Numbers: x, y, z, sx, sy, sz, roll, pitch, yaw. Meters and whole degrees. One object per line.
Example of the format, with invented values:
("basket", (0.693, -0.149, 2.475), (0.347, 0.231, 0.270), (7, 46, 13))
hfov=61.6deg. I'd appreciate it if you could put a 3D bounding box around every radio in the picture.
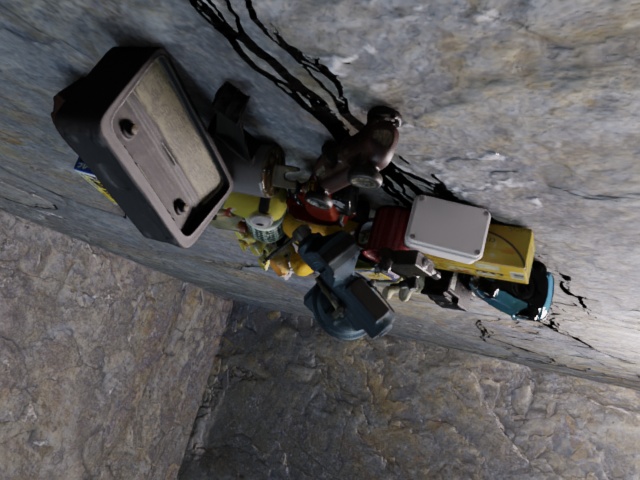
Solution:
("radio", (-0.200, -0.102, 0.652), (0.073, 0.131, 0.229), (11, 147, 27))

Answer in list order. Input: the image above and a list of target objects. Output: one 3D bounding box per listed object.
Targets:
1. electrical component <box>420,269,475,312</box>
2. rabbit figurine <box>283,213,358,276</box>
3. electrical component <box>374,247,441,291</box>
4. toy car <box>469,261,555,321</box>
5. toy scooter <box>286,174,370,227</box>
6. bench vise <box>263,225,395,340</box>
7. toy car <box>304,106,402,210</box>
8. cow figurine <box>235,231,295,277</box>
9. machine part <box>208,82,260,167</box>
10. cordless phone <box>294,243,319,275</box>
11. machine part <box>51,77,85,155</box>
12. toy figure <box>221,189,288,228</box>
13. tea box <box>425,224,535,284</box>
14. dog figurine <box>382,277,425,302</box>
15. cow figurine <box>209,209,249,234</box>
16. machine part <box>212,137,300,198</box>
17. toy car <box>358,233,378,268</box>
("electrical component", (0.246, 0.067, 0.992), (0.058, 0.115, 0.134), (8, 163, 39))
("rabbit figurine", (-0.002, -0.003, 0.988), (0.163, 0.122, 0.173), (5, 161, 25))
("electrical component", (0.131, 0.046, 0.832), (0.078, 0.045, 0.102), (3, 158, 38))
("toy car", (0.328, 0.083, 0.964), (0.162, 0.109, 0.103), (21, 161, -11))
("toy scooter", (-0.001, -0.063, 0.831), (0.135, 0.075, 0.183), (9, 172, 15))
("bench vise", (0.015, 0.085, 0.910), (0.224, 0.129, 0.240), (38, 153, 1))
("toy car", (0.030, -0.094, 0.643), (0.053, 0.089, 0.202), (21, 168, -19))
("cow figurine", (-0.096, 0.009, 1.101), (0.168, 0.098, 0.068), (37, 153, 38))
("machine part", (-0.108, -0.142, 0.670), (0.084, 0.039, 0.139), (47, 165, 5))
("cordless phone", (-0.025, 0.010, 1.189), (0.184, 0.088, 0.146), (30, 179, 41))
("machine part", (-0.299, -0.146, 0.767), (0.179, 0.056, 0.179), (29, 152, 17))
("toy figure", (-0.140, -0.085, 0.899), (0.180, 0.089, 0.082), (28, -164, -9))
("tea box", (0.252, 0.015, 0.869), (0.170, 0.068, 0.098), (11, 166, 25))
("dog figurine", (0.240, 0.069, 1.088), (0.190, 0.121, 0.172), (6, 175, -17))
("cow figurine", (-0.211, -0.077, 1.020), (0.127, 0.085, 0.194), (6, 166, 13))
("machine part", (-0.142, -0.112, 0.795), (0.243, 0.079, 0.079), (12, 166, 21))
("toy car", (0.115, 0.012, 1.054), (0.073, 0.056, 0.202), (26, 163, -15))
